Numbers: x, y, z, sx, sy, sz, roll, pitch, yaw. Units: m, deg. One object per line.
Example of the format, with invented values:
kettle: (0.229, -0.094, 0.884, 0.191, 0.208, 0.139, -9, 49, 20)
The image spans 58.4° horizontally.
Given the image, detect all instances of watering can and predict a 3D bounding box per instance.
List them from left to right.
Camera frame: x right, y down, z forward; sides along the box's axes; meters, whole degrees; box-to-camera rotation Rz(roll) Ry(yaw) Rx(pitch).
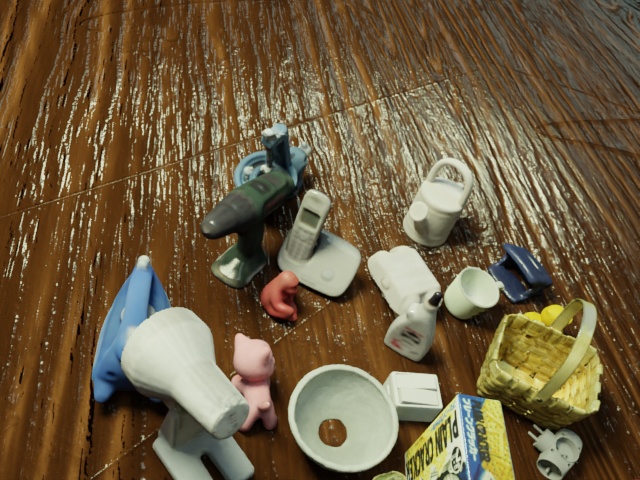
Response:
watering can: (0.245, -0.079, 1.167, 0.101, 0.194, 0.173, 26, 47, 6)

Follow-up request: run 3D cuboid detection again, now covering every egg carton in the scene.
egg carton: (0.158, 0.080, 1.086, 0.107, 0.069, 0.150, -13, 55, -27)

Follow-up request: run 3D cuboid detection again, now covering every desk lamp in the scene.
desk lamp: (-0.166, 0.220, 0.763, 0.118, 0.213, 0.203, -28, 63, -34)

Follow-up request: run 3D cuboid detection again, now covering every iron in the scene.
iron: (-0.277, 0.111, 0.873, 0.119, 0.141, 0.258, 4, 49, -14)

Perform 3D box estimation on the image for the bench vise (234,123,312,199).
bench vise: (-0.090, -0.157, 1.114, 0.121, 0.220, 0.207, 21, 47, 2)

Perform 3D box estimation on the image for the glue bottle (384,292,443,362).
glue bottle: (0.168, 0.139, 0.966, 0.078, 0.173, 0.037, 26, 47, 6)

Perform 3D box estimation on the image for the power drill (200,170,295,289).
power drill: (-0.129, -0.016, 0.985, 0.075, 0.208, 0.230, 31, 48, 11)

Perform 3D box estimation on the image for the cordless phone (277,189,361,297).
cordless phone: (0.009, 0.004, 1.027, 0.147, 0.185, 0.094, 26, 47, 6)

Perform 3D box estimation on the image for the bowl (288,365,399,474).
bowl: (0.029, 0.279, 0.867, 0.167, 0.075, 0.167, 9, 48, -10)

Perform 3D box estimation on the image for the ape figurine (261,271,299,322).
ape figurine: (-0.061, 0.090, 0.993, 0.076, 0.092, 0.078, 25, 47, 5)

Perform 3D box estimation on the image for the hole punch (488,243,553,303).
hole punch: (0.417, 0.058, 1.171, 0.101, 0.091, 0.108, -12, 54, -26)

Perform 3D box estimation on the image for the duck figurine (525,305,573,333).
duck figurine: (0.430, 0.157, 1.091, 0.105, 0.086, 0.077, 3, 49, -15)

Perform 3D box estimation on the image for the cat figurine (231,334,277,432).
cat figurine: (-0.095, 0.207, 0.862, 0.067, 0.118, 0.127, -3, 51, -20)
